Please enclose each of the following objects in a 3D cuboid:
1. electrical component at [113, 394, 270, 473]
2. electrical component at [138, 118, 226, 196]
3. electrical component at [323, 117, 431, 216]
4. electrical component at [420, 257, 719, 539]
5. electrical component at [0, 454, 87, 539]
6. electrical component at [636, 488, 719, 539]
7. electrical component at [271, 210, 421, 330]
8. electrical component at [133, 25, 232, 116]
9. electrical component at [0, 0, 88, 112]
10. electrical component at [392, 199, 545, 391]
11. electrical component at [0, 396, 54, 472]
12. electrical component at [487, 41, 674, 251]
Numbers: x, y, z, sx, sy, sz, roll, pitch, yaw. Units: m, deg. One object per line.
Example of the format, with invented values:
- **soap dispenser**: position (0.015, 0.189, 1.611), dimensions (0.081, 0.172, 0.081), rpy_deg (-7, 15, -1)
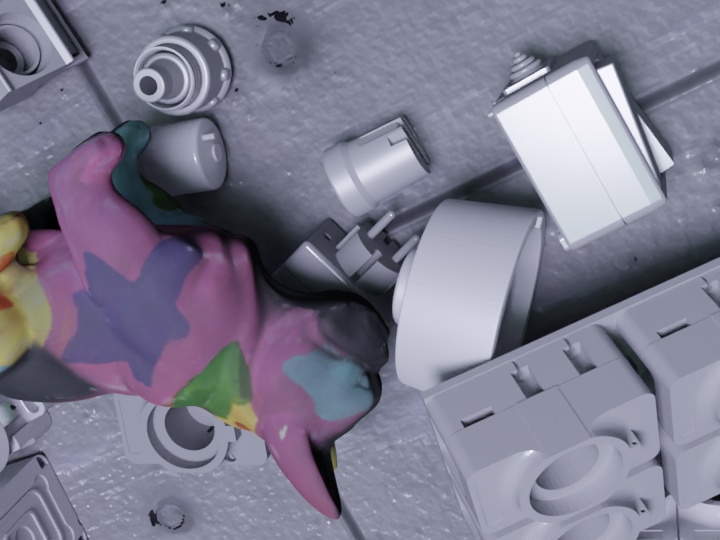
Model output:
- **electrical component**: position (-0.094, 0.084, 0.638), dimensions (0.089, 0.055, 0.050), rpy_deg (-2, 108, 15)
- **electrical component**: position (-0.111, -0.060, 0.600), dimensions (0.078, 0.040, 0.040), rpy_deg (-7, 107, 17)
- **electrical component**: position (0.009, -0.056, 0.571), dimensions (0.046, 0.040, 0.040), rpy_deg (-26, 101, 16)
- **electrical component**: position (0.135, 0.073, 0.510), dimensions (0.186, 0.060, 0.105), rpy_deg (-24, 133, -4)
- **electrical component**: position (-0.232, 0.177, 0.677), dimensions (0.057, 0.113, 0.078), rpy_deg (-19, 103, 17)
- **electrical component**: position (0.145, 0.140, 0.577), dimensions (0.150, 0.089, 0.061), rpy_deg (-4, 108, 16)
- **electrical component**: position (0.000, 0.000, 0.589), dimensions (0.066, 0.047, 0.077), rpy_deg (44, 114, -3)
- **electrical component**: position (-0.099, -0.103, 0.570), dimensions (0.048, 0.062, 0.048), rpy_deg (5, 110, 13)
- **electrical component**: position (-0.218, -0.146, 0.582), dimensions (0.063, 0.079, 0.121), rpy_deg (-21, 104, 50)
- **electrical component**: position (0.051, 0.015, 0.551), dimensions (0.060, 0.108, 0.108), rpy_deg (14, 112, 16)
- **electrical component**: position (-0.239, 0.099, 0.681), dimensions (0.078, 0.057, 0.058), rpy_deg (-27, 100, 21)
- **electrical component**: position (0.109, -0.069, 0.528), dimensions (0.061, 0.061, 0.096), rpy_deg (-28, 100, 22)
